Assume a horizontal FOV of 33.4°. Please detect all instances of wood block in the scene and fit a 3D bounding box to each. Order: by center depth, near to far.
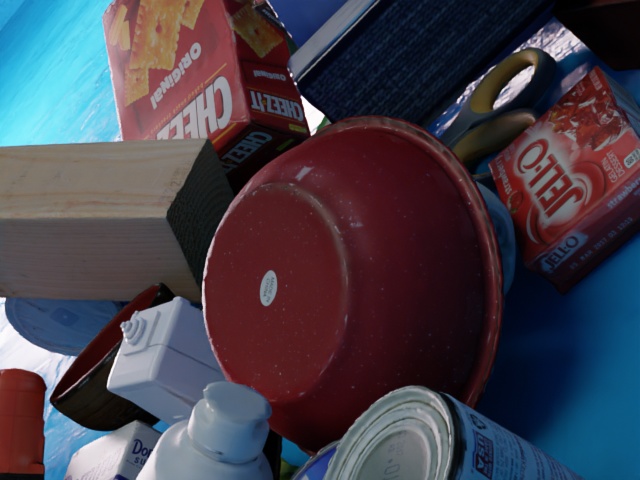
[{"bbox_3d":[-0.175,-0.015,0.813,0.206,0.091,0.090,0,44,23],"label":"wood block"}]

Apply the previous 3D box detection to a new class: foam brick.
[{"bbox_3d":[0.159,-0.116,0.501,0.051,0.053,0.078,-59,25,-7],"label":"foam brick"}]

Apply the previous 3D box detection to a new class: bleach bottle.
[{"bbox_3d":[-0.070,0.177,0.446,0.102,0.068,0.251,-112,39,-65],"label":"bleach bottle"}]

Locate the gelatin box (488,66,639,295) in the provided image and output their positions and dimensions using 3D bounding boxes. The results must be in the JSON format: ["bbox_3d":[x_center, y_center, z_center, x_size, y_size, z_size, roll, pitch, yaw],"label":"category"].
[{"bbox_3d":[0.120,-0.029,0.494,0.073,0.030,0.089,-44,27,25],"label":"gelatin box"}]

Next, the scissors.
[{"bbox_3d":[0.070,-0.059,0.634,0.202,0.016,0.096,-6,56,59],"label":"scissors"}]

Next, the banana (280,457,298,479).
[{"bbox_3d":[-0.079,0.181,0.589,0.198,0.037,0.070,-52,25,8],"label":"banana"}]

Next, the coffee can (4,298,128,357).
[{"bbox_3d":[-0.208,0.017,0.941,0.103,0.102,0.140,-38,30,34],"label":"coffee can"}]

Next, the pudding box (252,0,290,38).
[{"bbox_3d":[-0.001,-0.196,0.842,0.039,0.090,0.113,-32,33,39],"label":"pudding box"}]

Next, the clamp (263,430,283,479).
[{"bbox_3d":[-0.022,0.139,0.518,0.165,0.036,0.210,25,89,47],"label":"clamp"}]

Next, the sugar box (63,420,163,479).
[{"bbox_3d":[-0.150,0.208,0.674,0.094,0.048,0.176,-32,35,43],"label":"sugar box"}]

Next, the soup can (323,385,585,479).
[{"bbox_3d":[0.058,0.101,0.363,0.069,0.102,0.068,-41,29,29],"label":"soup can"}]

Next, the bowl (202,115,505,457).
[{"bbox_3d":[-0.001,0.023,0.459,0.162,0.055,0.162,-5,84,46],"label":"bowl"}]

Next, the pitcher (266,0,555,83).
[{"bbox_3d":[0.085,-0.182,0.598,0.243,0.149,0.145,-32,8,16],"label":"pitcher"}]

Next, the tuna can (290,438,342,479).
[{"bbox_3d":[0.026,0.118,0.419,0.086,0.086,0.034,-53,27,7],"label":"tuna can"}]

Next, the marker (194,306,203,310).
[{"bbox_3d":[-0.083,0.059,0.766,0.020,0.020,0.121,-61,26,-11],"label":"marker"}]

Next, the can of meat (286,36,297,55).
[{"bbox_3d":[-0.026,-0.200,0.932,0.102,0.057,0.084,-31,32,42],"label":"can of meat"}]

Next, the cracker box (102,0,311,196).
[{"bbox_3d":[-0.104,-0.141,0.885,0.164,0.071,0.214,-35,58,39],"label":"cracker box"}]

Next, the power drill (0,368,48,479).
[{"bbox_3d":[-0.236,0.192,0.780,0.188,0.057,0.184,154,123,-65],"label":"power drill"}]
